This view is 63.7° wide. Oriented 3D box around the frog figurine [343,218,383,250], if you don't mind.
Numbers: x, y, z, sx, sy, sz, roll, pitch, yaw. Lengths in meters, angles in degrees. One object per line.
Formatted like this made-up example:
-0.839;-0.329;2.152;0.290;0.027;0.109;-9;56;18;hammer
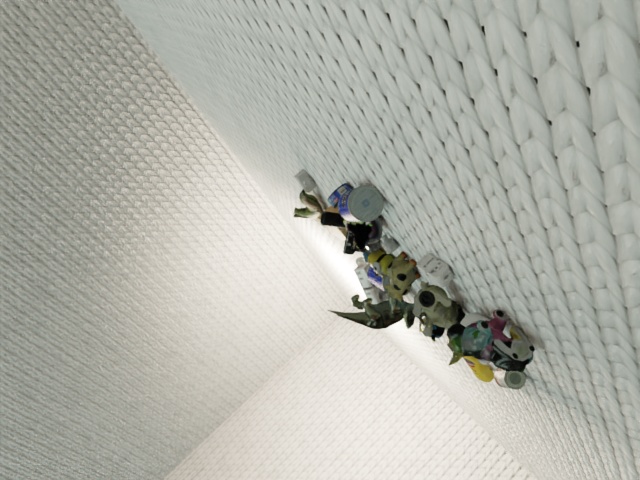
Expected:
0.146;-0.061;1.657;0.121;0.137;0.162;-46;7;29;frog figurine

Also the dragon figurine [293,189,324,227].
0.007;-0.111;2.208;0.243;0.122;0.409;28;-4;-2;dragon figurine
